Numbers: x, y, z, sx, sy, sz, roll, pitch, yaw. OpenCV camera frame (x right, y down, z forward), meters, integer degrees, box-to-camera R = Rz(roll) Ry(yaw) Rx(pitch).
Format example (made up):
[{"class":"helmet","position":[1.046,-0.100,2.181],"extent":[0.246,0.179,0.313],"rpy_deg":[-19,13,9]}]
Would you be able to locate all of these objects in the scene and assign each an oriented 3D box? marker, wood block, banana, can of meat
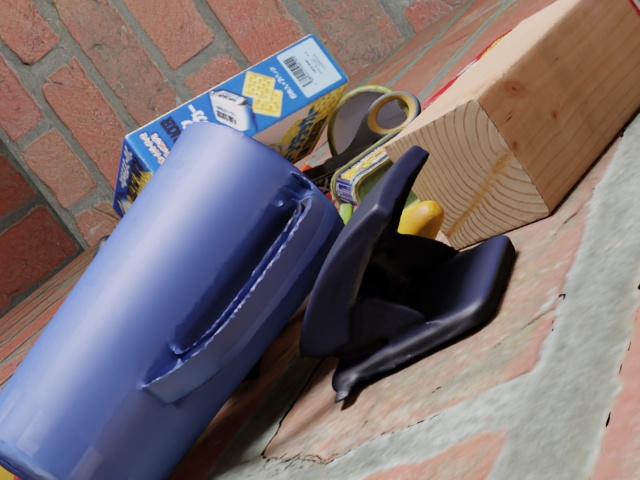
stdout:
[{"class":"marker","position":[0.002,-0.052,1.018],"extent":[0.121,0.020,0.020],"rpy_deg":[-25,11,8]},{"class":"wood block","position":[0.151,-0.094,0.750],"extent":[0.091,0.090,0.205],"rpy_deg":[-24,15,49]},{"class":"banana","position":[0.034,0.005,0.766],"extent":[0.198,0.037,0.069],"rpy_deg":[-174,94,-72]},{"class":"can of meat","position":[0.067,-0.057,0.961],"extent":[0.102,0.057,0.084],"rpy_deg":[-36,11,-5]}]

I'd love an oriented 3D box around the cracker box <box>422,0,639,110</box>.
[{"class":"cracker box","position":[0.216,-0.165,0.929],"extent":[0.214,0.072,0.164],"rpy_deg":[-27,11,44]}]

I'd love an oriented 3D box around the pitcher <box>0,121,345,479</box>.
[{"class":"pitcher","position":[-0.092,0.054,0.656],"extent":[0.242,0.145,0.149],"rpy_deg":[-56,-19,-21]}]

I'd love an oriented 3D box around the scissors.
[{"class":"scissors","position":[0.019,-0.091,1.037],"extent":[0.202,0.096,0.016],"rpy_deg":[-5,-6,8]}]

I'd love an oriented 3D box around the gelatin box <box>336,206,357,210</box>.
[{"class":"gelatin box","position":[-0.006,0.001,0.896],"extent":[0.073,0.030,0.089],"rpy_deg":[-35,-16,37]}]

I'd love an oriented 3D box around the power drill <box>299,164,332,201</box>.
[{"class":"power drill","position":[-0.076,-0.010,1.227],"extent":[0.188,0.057,0.184],"rpy_deg":[-35,12,17]}]

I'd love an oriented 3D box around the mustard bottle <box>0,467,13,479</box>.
[{"class":"mustard bottle","position":[-0.196,0.108,0.841],"extent":[0.192,0.058,0.096],"rpy_deg":[-60,3,10]}]

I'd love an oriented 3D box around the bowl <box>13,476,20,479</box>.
[{"class":"bowl","position":[-0.160,0.147,0.752],"extent":[0.162,0.055,0.162],"rpy_deg":[-34,10,7]}]

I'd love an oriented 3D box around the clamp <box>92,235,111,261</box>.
[{"class":"clamp","position":[-0.221,0.101,1.014],"extent":[0.036,0.165,0.210],"rpy_deg":[6,24,3]}]
